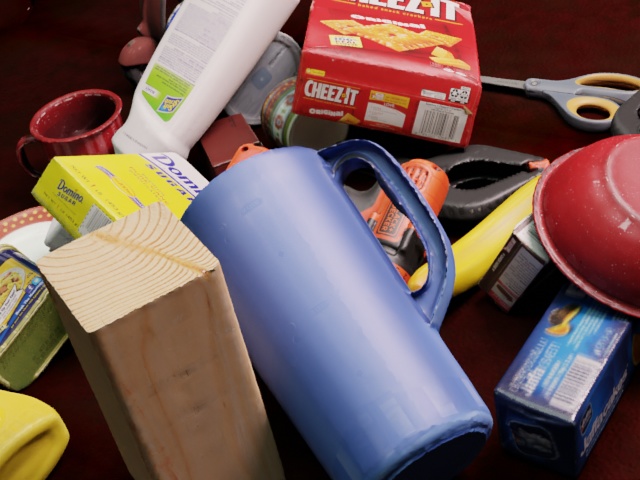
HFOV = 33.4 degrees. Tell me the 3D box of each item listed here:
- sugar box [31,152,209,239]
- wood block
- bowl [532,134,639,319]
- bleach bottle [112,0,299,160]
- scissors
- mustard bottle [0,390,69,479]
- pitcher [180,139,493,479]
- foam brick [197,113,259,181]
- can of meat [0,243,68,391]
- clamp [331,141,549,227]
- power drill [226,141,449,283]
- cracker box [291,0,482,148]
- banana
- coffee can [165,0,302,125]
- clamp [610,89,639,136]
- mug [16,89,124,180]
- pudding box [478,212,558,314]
[{"bbox_3d":[-0.148,-0.031,0.901,0.093,0.048,0.176,43,24,15],"label":"sugar box"},{"bbox_3d":[-0.098,0.092,0.703,0.090,0.206,0.091,-28,40,-19],"label":"wood block"},{"bbox_3d":[0.236,-0.022,0.756,0.162,0.055,0.162,6,53,-8],"label":"bowl"},{"bbox_3d":[-0.128,-0.156,1.022,0.103,0.068,0.251,33,87,35],"label":"bleach bottle"},{"bbox_3d":[0.216,-0.139,1.049,0.202,0.016,0.096,3,41,20],"label":"scissors"},{"bbox_3d":[-0.288,0.139,0.817,0.192,0.058,0.096,19,54,34],"label":"mustard bottle"},{"bbox_3d":[0.017,0.054,0.731,0.144,0.149,0.243,-16,56,-31],"label":"pitcher"},{"bbox_3d":[-0.084,-0.078,1.032,0.053,0.051,0.078,-19,39,-9],"label":"foam brick"},{"bbox_3d":[-0.256,0.065,0.885,0.084,0.057,0.102,25,73,35],"label":"can of meat"},{"bbox_3d":[0.097,-0.037,0.942,0.210,0.036,0.164,-2,43,17],"label":"clamp"},{"bbox_3d":[-0.006,0.001,0.877,0.188,0.057,0.184,16,63,23],"label":"power drill"},{"bbox_3d":[0.065,-0.178,1.023,0.164,0.072,0.213,11,32,-2],"label":"cracker box"},{"bbox_3d":[0.136,-0.002,0.864,0.197,0.069,0.037,-39,60,-22],"label":"banana"},{"bbox_3d":[-0.093,-0.196,1.139,0.102,0.103,0.140,-27,40,-17],"label":"coffee can"},{"bbox_3d":[0.288,-0.083,0.942,0.120,0.039,0.171,-3,36,5],"label":"clamp"},{"bbox_3d":[-0.243,-0.089,1.067,0.117,0.081,0.093,-14,38,-1],"label":"mug"},{"bbox_3d":[0.183,-0.003,0.829,0.113,0.090,0.039,-35,72,-26],"label":"pudding box"}]
